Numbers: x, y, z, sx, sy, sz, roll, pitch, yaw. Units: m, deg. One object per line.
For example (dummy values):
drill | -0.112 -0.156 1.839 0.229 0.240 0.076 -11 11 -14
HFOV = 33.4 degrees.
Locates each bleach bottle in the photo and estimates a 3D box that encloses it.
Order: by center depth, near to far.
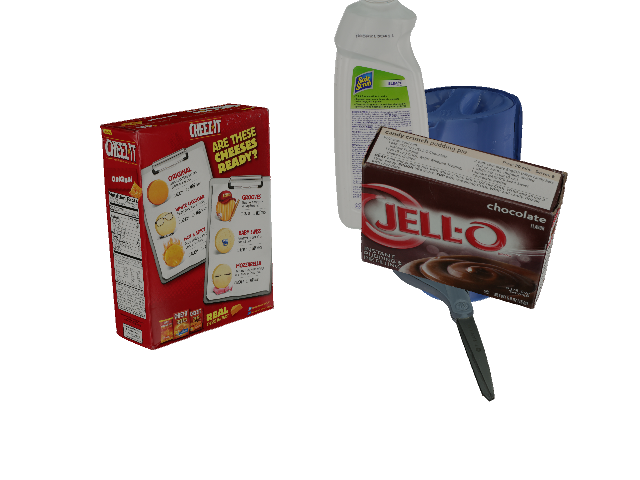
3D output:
bleach bottle | 0.064 -0.133 1.037 0.102 0.251 0.068 -3 31 -4

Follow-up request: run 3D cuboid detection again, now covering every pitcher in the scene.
pitcher | 0.172 -0.058 1.267 0.149 0.243 0.145 -3 24 4

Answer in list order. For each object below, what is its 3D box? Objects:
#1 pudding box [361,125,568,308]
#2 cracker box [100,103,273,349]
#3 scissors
pudding box | 0.080 -0.013 0.623 0.113 0.039 0.090 14 -36 13
cracker box | -0.128 -0.019 1.056 0.072 0.214 0.163 13 21 42
scissors | 0.102 0.054 0.916 0.096 0.016 0.201 3 43 7
